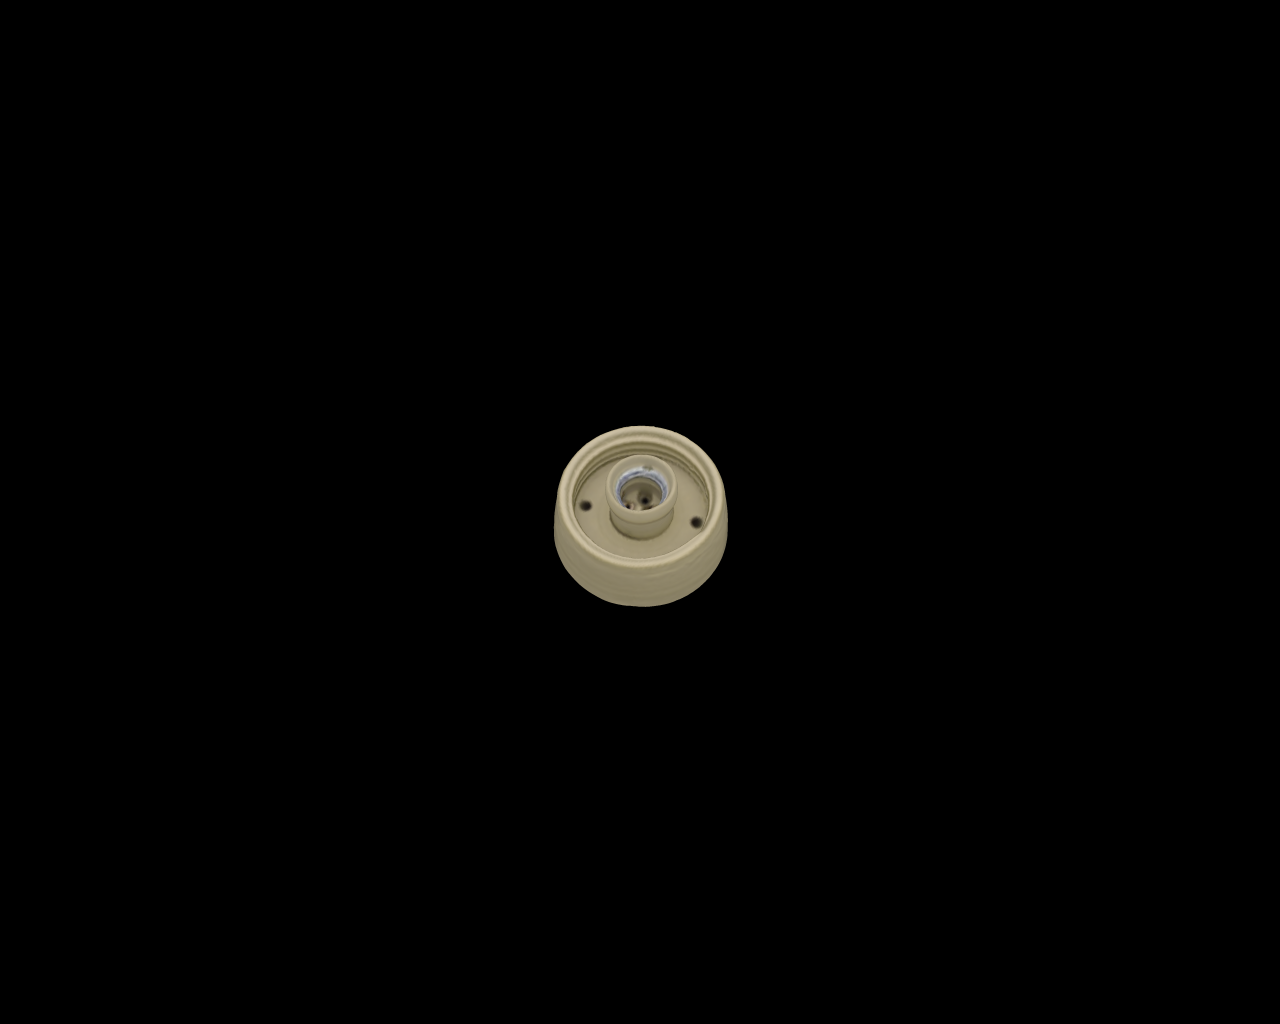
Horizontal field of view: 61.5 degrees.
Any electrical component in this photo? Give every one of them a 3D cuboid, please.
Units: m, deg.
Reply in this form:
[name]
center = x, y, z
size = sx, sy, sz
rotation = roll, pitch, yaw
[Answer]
[electrical component]
center = 0.001, -0.003, 0.650
size = 0.108, 0.108, 0.060
rotation = 0, -29, 0
